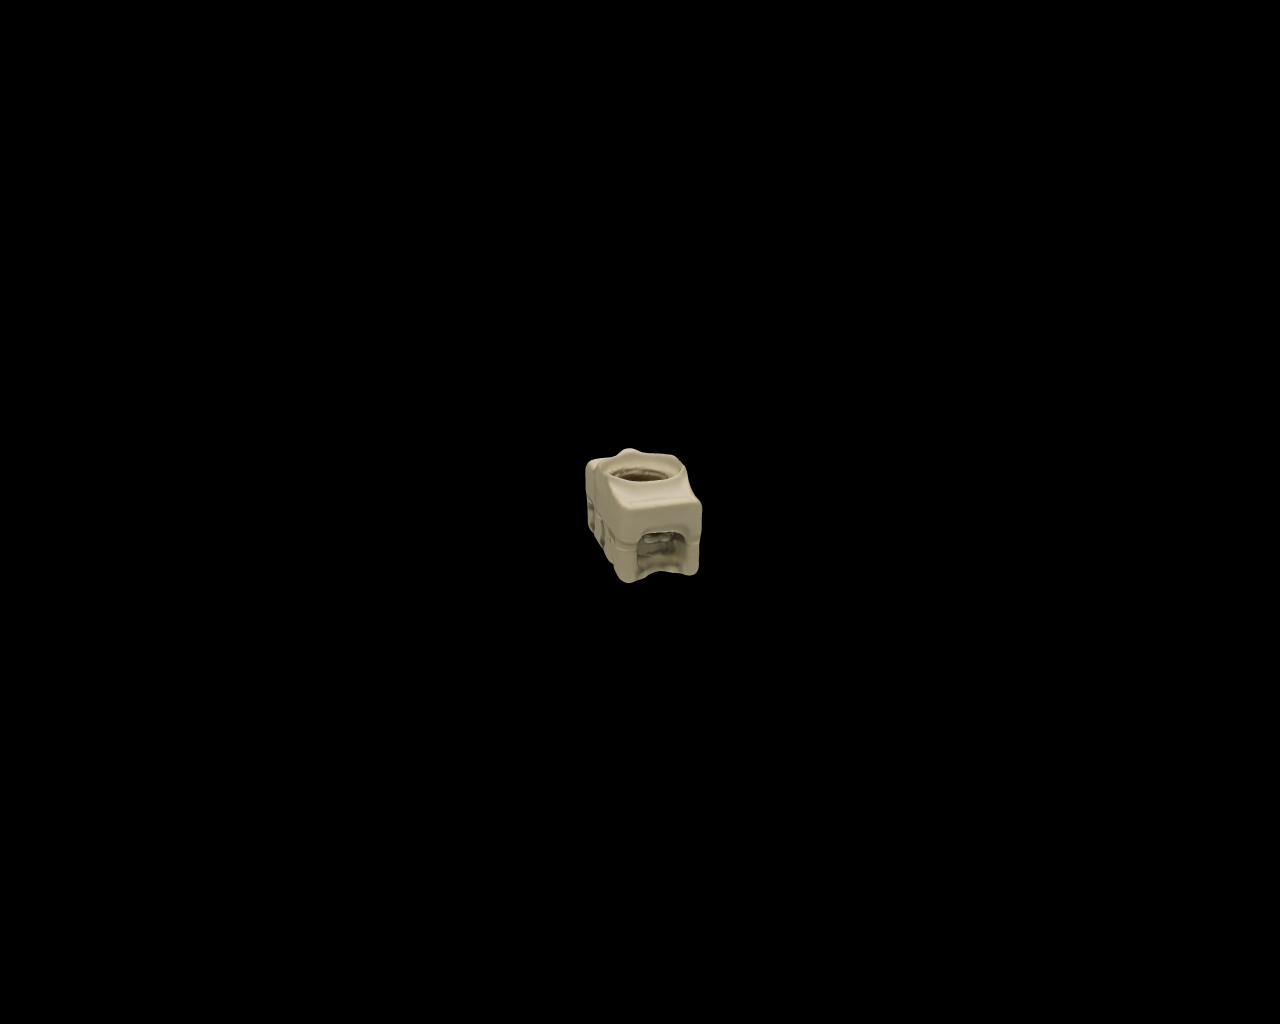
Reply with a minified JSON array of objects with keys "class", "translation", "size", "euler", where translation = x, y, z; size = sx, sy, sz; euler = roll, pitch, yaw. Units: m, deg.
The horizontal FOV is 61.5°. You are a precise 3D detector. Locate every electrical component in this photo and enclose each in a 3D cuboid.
[{"class":"electrical component","translation":[0.001,-0.003,0.650],"size":[0.050,0.055,0.089],"euler":[-6,23,-14]}]
